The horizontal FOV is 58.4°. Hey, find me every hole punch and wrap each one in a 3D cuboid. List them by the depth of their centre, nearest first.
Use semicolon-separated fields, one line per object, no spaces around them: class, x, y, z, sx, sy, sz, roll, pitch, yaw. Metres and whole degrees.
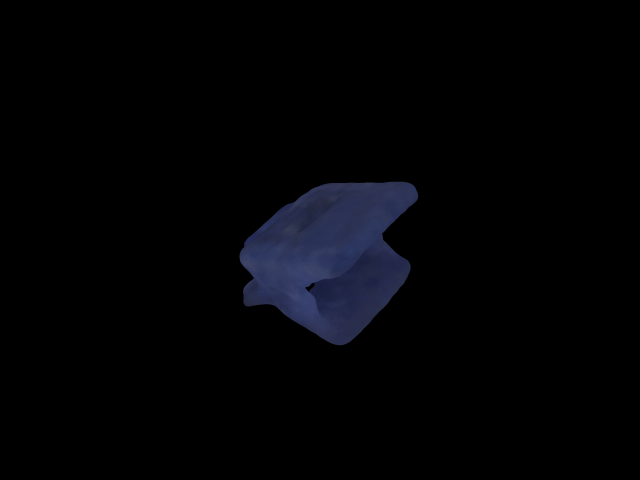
hole punch;0.004;0.001;0.400;0.100;0.091;0.109;27;50;25
